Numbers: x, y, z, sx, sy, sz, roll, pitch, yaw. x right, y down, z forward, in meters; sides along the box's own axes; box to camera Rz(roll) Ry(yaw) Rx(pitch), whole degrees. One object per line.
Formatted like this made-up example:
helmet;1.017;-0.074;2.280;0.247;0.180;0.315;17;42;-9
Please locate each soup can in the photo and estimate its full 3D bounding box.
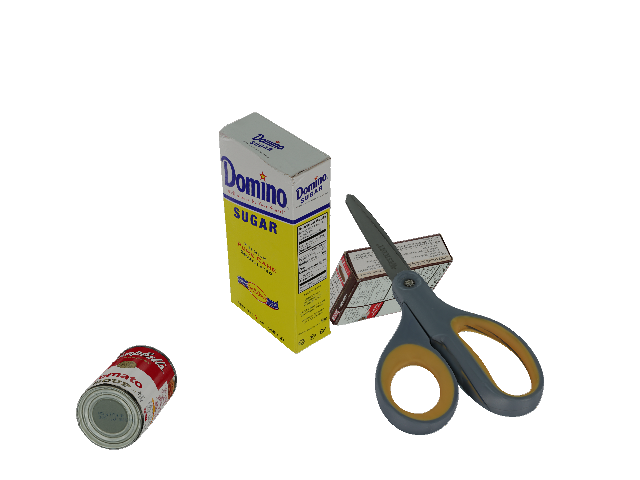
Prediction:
soup can;-0.187;0.151;1.036;0.068;0.068;0.102;0;15;11

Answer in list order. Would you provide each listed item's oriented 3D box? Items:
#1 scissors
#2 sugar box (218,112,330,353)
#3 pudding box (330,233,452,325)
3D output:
scissors;0.040;0.041;0.609;0.096;0.016;0.202;-28;45;-23
sugar box;-0.036;-0.004;0.852;0.048;0.176;0.093;-30;45;-30
pudding box;0.066;0.039;1.071;0.113;0.039;0.090;-12;-31;-26
